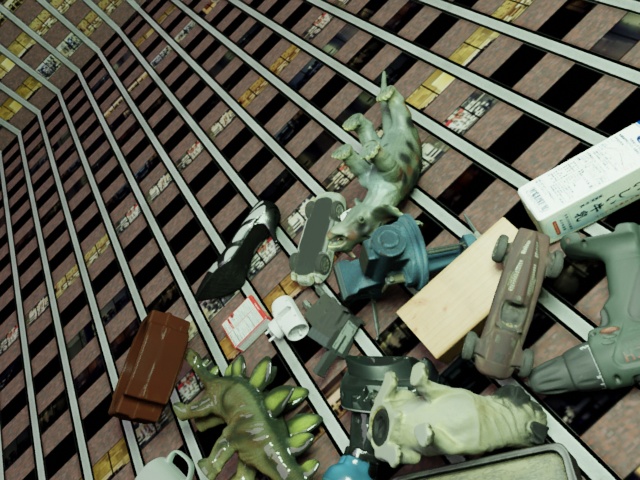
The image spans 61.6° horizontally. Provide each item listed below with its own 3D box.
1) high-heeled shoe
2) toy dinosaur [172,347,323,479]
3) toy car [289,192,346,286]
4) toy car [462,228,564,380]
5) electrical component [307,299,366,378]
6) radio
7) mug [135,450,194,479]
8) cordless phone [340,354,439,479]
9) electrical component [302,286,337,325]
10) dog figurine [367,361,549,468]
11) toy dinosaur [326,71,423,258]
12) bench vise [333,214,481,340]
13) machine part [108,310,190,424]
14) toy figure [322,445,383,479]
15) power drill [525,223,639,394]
[{"bbox_3d":[-0.183,0.016,1.150,0.249,0.086,0.145,-35,44,6],"label":"high-heeled shoe"},{"bbox_3d":[-0.104,0.310,0.882,0.198,0.105,0.472,-48,49,-4],"label":"toy dinosaur"},{"bbox_3d":[-0.002,-0.003,1.046,0.074,0.056,0.201,2,64,30],"label":"toy car"},{"bbox_3d":[0.253,0.084,0.702,0.089,0.053,0.202,19,91,13],"label":"toy car"},{"bbox_3d":[0.019,0.169,0.905,0.048,0.074,0.119,26,82,42],"label":"electrical component"},{"bbox_3d":[0.208,0.340,0.652,0.230,0.073,0.131,-23,51,22],"label":"radio"},{"bbox_3d":[-0.254,0.431,0.932,0.107,0.080,0.109,25,73,31],"label":"mug"},{"bbox_3d":[0.097,0.264,0.795,0.147,0.088,0.184,-6,70,32],"label":"cordless phone"},{"bbox_3d":[0.006,0.129,0.975,0.063,0.021,0.094,-44,45,3],"label":"electrical component"},{"bbox_3d":[0.177,0.245,0.704,0.172,0.190,0.121,-39,39,56],"label":"dog figurine"},{"bbox_3d":[0.130,-0.145,0.987,0.131,0.192,0.405,-13,38,39],"label":"toy dinosaur"},{"bbox_3d":[0.148,0.037,0.854,0.241,0.223,0.129,-12,54,-8],"label":"bench vise"},{"bbox_3d":[-0.329,0.248,1.041,0.201,0.087,0.201,-35,39,57],"label":"machine part"},{"bbox_3d":[0.020,0.356,0.690,0.089,0.082,0.180,12,61,19],"label":"toy figure"},{"bbox_3d":[0.371,0.087,0.698,0.232,0.085,0.207,-16,49,27],"label":"power drill"}]
